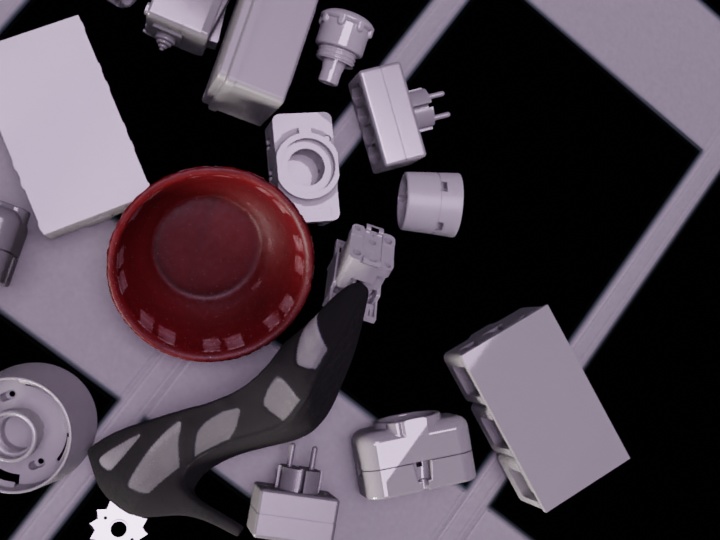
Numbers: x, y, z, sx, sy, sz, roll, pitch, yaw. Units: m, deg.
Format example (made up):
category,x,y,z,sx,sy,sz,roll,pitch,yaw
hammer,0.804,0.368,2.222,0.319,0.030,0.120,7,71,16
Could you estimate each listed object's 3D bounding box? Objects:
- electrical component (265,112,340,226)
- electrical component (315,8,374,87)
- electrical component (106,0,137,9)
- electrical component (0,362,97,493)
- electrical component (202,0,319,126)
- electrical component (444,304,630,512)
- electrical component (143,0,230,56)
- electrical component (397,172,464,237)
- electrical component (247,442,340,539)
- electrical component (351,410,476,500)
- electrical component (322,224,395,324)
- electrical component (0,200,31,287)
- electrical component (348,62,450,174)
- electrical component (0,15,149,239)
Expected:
category,x,y,z,sx,sy,sz,roll,pitch,yaw
electrical component,-0.048,-0.083,0.895,0.050,0.056,0.089,-4,88,-13
electrical component,-0.018,-0.188,0.915,0.048,0.048,0.062,18,90,-11
electrical component,-0.188,-0.248,0.884,0.035,0.035,0.061,31,78,-9
electrical component,-0.263,0.124,0.843,0.099,0.064,0.099,0,92,0
electrical component,-0.079,-0.181,0.867,0.056,0.109,0.108,20,83,-14
electrical component,0.149,0.116,0.924,0.089,0.062,0.150,-29,93,-12
electrical component,-0.137,-0.219,0.880,0.061,0.062,0.096,21,82,-11
electrical component,0.059,-0.057,0.919,0.047,0.055,0.055,4,86,-8
electrical component,-0.052,0.181,0.882,0.066,0.047,0.076,11,85,-12
electrical component,0.044,0.152,0.902,0.095,0.054,0.059,-9,89,-13
electrical component,0.000,0.000,0.890,0.042,0.063,0.081,17,43,-11
electrical component,-0.287,-0.024,0.817,0.054,0.095,0.059,19,83,-11
electrical component,0.040,-0.134,0.922,0.076,0.047,0.083,-16,90,-13
electrical component,-0.235,-0.110,0.851,0.089,0.062,0.150,-23,92,-13
